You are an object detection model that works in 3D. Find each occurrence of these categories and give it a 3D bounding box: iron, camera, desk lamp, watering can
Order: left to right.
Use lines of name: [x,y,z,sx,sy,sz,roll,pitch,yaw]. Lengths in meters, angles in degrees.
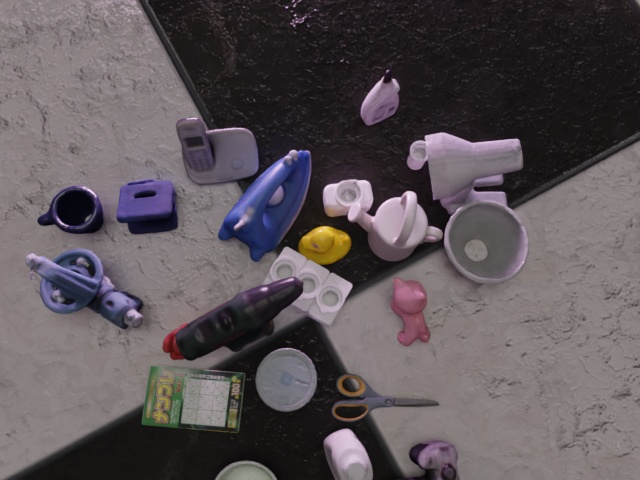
iron: [-0.091,-0.094,1.100,0.118,0.141,0.258,31,77,5]
watering can: [0.141,-0.027,1.067,0.173,0.194,0.101,-9,76,-5]
camera: [0.179,0.435,1.002,0.137,0.101,0.143,-6,76,-4]
desk lamp: [0.283,-0.129,1.089,0.203,0.213,0.118,-4,76,-3]

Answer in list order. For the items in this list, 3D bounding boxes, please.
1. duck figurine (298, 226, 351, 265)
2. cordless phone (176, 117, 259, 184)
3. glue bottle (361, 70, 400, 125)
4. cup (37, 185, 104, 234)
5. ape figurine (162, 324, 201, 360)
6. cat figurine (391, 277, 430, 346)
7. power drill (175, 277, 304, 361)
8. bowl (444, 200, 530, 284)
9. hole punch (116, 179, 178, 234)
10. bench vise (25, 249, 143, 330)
duck figurine: [0.010,0.004,1.109,0.104,0.086,0.077,-6,76,-4]
cordless phone: [-0.196,-0.182,1.094,0.147,0.185,0.094,-12,77,-5]
glue bottle: [0.126,-0.291,1.143,0.078,0.173,0.037,-25,78,-8]
cup: [-0.465,-0.042,1.094,0.118,0.095,0.091,-20,78,-7]
ape figurine: [-0.248,0.189,1.047,0.077,0.092,0.076,28,76,5]
cat figurine: [0.174,0.130,1.069,0.067,0.118,0.128,-14,77,-6]
power drill: [-0.133,0.139,1.005,0.230,0.208,0.075,-27,78,-9]
bowl: [0.319,0.010,1.127,0.167,0.075,0.167,1,76,-2]
hole punch: [-0.336,-0.071,1.109,0.108,0.091,0.101,-7,76,-4]
bench vise: [-0.406,0.077,1.002,0.207,0.220,0.121,13,76,1]
